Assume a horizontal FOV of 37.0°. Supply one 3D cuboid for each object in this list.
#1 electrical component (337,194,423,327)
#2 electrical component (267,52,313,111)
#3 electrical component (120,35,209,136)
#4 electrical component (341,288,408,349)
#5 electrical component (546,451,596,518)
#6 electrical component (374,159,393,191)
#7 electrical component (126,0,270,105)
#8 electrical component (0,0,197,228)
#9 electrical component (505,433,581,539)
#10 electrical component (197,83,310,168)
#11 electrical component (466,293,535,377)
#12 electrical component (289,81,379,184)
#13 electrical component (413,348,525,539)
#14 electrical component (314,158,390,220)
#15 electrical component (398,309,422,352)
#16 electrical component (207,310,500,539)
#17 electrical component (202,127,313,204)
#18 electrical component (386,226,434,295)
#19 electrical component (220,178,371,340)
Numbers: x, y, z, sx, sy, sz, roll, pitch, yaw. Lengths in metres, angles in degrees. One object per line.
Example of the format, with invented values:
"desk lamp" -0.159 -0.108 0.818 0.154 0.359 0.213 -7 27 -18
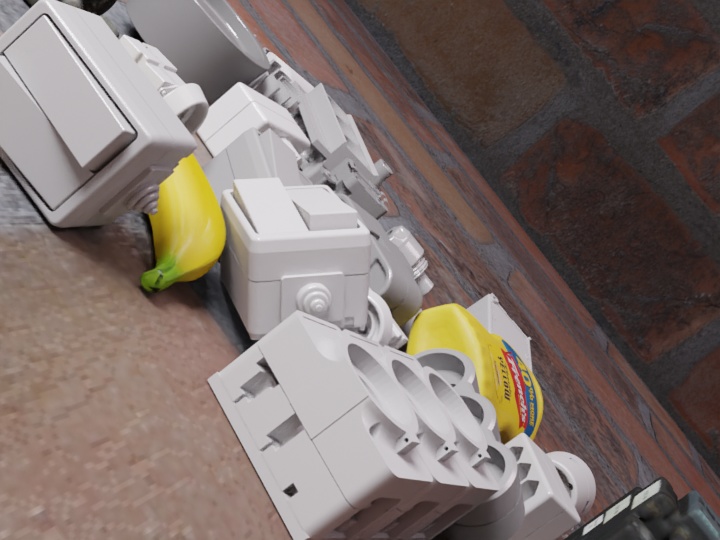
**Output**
"electrical component" 0.000 0.000 0.762 0.059 0.054 0.095 35 20 -53
"electrical component" -0.078 -0.171 1.003 0.043 0.043 0.081 58 14 27
"electrical component" -0.123 -0.103 0.636 0.055 0.048 0.066 46 11 10
"electrical component" -0.001 0.036 0.678 0.066 0.048 0.055 54 5 12
"electrical component" 0.146 0.166 0.813 0.055 0.055 0.047 56 17 20
"electrical component" 0.000 -0.073 0.956 0.043 0.062 0.043 48 12 -14
"electrical component" -0.124 -0.170 0.788 0.108 0.060 0.108 48 12 -14
"electrical component" -0.123 -0.063 0.476 0.096 0.062 0.061 52 12 4
"electrical component" 0.126 0.166 0.752 0.077 0.047 0.065 45 14 -29
"electrical component" -0.067 -0.084 0.777 0.075 0.047 0.083 55 13 16
"electrical component" 0.109 0.076 0.938 0.061 0.061 0.096 48 20 -15
"electrical component" -0.033 -0.101 0.915 0.079 0.063 0.121 44 14 -31
"electrical component" 0.062 0.117 0.659 0.138 0.052 0.073 -109 -177 -56
"electrical component" -0.016 -0.047 0.821 0.081 0.064 0.042 45 15 -30
"electrical component" 0.030 0.036 0.804 0.046 0.040 0.040 57 12 3
"electrical component" 0.006 0.081 0.531 0.089 0.062 0.150 57 13 25
"electrical component" -0.054 -0.033 0.642 0.062 0.061 0.096 43 15 -35
"electrical component" 0.039 -0.005 0.947 0.062 0.043 0.043 50 12 -11
"electrical component" -0.033 -0.008 0.552 0.096 0.062 0.061 -129 -141 -62
